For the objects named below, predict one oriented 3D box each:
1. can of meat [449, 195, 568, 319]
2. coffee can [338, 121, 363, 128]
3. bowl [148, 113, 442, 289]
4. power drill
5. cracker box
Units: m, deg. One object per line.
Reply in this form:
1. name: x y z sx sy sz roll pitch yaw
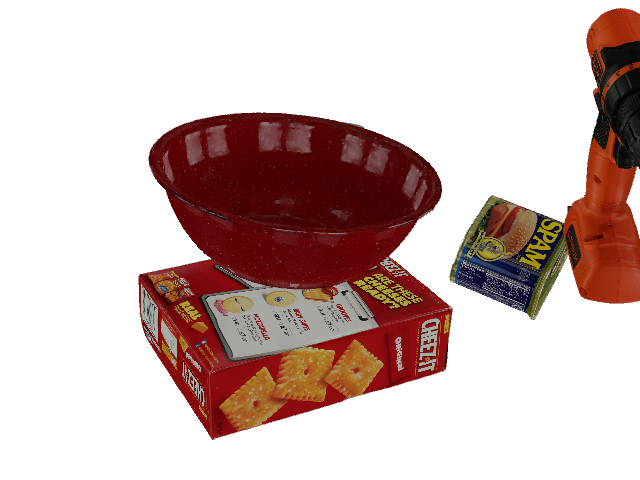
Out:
1. can of meat: 0.176 0.012 0.976 0.084 0.057 0.102 23 47 18
2. coffee can: -0.009 -0.056 1.144 0.103 0.140 0.103 4 12 -1
3. bowl: -0.016 -0.018 0.597 0.162 0.055 0.162 6 26 -3
4. power drill: 0.218 -0.049 0.760 0.057 0.188 0.184 3 37 4
5. cracker box: -0.025 0.071 0.891 0.213 0.072 0.164 -12 30 -25
